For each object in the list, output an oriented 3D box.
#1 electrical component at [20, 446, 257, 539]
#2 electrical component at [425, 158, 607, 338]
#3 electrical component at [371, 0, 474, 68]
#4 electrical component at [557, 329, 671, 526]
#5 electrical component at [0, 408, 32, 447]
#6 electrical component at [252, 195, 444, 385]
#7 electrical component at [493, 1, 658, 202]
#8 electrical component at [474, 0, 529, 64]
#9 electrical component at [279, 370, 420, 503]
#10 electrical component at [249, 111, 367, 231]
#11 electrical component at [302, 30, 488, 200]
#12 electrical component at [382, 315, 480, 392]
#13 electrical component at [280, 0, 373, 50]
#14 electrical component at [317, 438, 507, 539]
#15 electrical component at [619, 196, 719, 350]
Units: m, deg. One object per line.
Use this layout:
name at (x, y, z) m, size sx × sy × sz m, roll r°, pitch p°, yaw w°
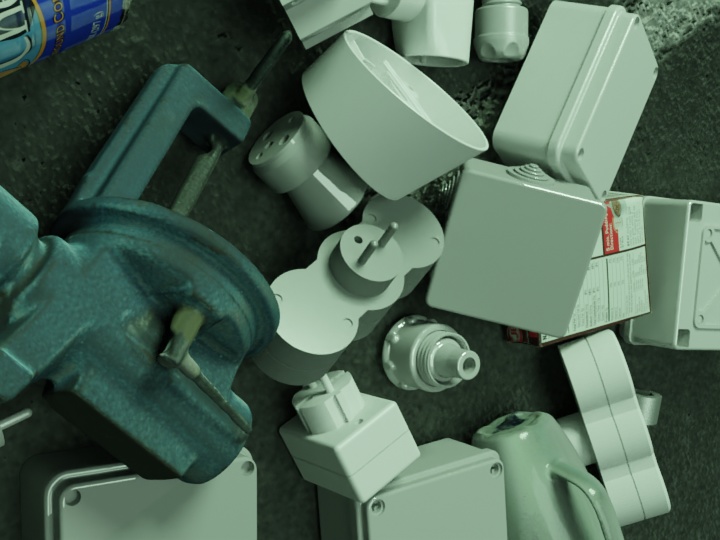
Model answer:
electrical component at (-0.113, 0.132, 0.561) m, size 0.113 × 0.057 × 0.078 m, roll -3°, pitch 96°, yaw -34°
electrical component at (0.093, -0.016, 0.657) m, size 0.100 × 0.048 × 0.099 m, roll 14°, pitch 110°, yaw -2°
electrical component at (0.032, -0.165, 0.639) m, size 0.079 × 0.043 × 0.077 m, roll 3°, pitch 93°, yaw -34°
electrical component at (0.160, 0.116, 0.748) m, size 0.074 × 0.052 × 0.138 m, roll -19°, pitch 102°, yaw 7°
electrical component at (-0.195, 0.076, 0.508) m, size 0.079 × 0.043 × 0.077 m, roll -26°, pitch 109°, yaw -29°
electrical component at (0.000, 0.000, 0.593) m, size 0.052 × 0.073 × 0.138 m, roll 43°, pitch 50°, yaw 6°
electrical component at (0.141, -0.107, 0.694) m, size 0.078 × 0.057 × 0.113 m, roll 42°, pitch 70°, yaw -55°
electrical component at (0.090, -0.164, 0.684) m, size 0.035 × 0.035 × 0.061 m, roll -1°, pitch 92°, yaw -34°
electrical component at (-0.014, 0.084, 0.618) m, size 0.047 × 0.066 × 0.076 m, roll -35°, pitch 111°, yaw -27°
electrical component at (-0.029, -0.056, 0.607) m, size 0.055 × 0.045 × 0.045 m, roll 45°, pitch 70°, yaw -28°
electrical component at (0.017, -0.089, 0.600) m, size 0.064 × 0.099 × 0.099 m, roll -35°, pitch 121°, yaw 19°
electrical component at (0.047, 0.054, 0.659) m, size 0.048 × 0.062 × 0.048 m, roll -4°, pitch 97°, yaw -34°
electrical component at (-0.025, -0.155, 0.558) m, size 0.042 × 0.081 × 0.063 m, roll -26°, pitch 94°, yaw 2°
electrical component at (0.034, 0.170, 0.665) m, size 0.109 × 0.056 × 0.108 m, roll -10°, pitch 100°, yaw -33°
electrical component at (0.252, 0.004, 0.796) m, size 0.109 × 0.056 × 0.108 m, roll 3°, pitch 93°, yaw -34°
